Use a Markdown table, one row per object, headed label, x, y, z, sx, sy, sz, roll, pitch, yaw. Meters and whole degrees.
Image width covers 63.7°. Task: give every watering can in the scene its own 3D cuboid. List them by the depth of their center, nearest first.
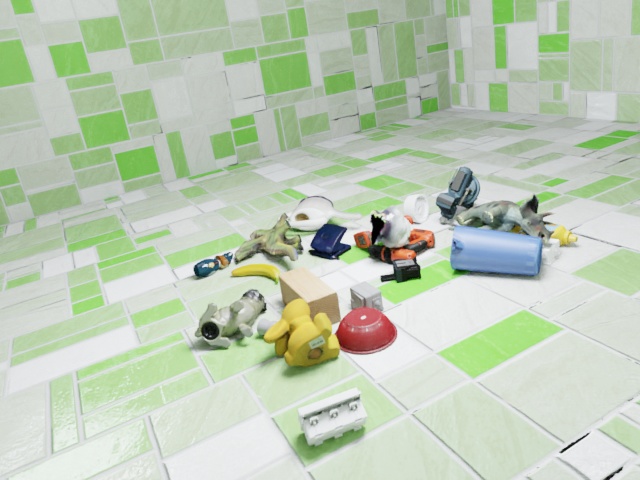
| label | x | y | z | sx | sy | sz | roll | pitch | yaw |
| --- | --- | --- | --- | --- | --- | --- | --- | --- | --- |
| watering can | 0.006 | -0.102 | 2.031 | 0.347 | 0.102 | 0.228 | -5 | 22 | 13 |

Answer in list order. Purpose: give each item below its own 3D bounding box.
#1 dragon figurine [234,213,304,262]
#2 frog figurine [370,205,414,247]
| label | x | y | z | sx | sy | sz | roll | pitch | yaw |
| --- | --- | --- | --- | --- | --- | --- | --- | --- | --- |
| dragon figurine | -0.192 | 0.027 | 1.848 | 0.242 | 0.120 | 0.416 | -26 | 19 | 5 |
| frog figurine | 0.246 | -0.040 | 1.636 | 0.159 | 0.140 | 0.120 | 5 | -33 | -29 |
